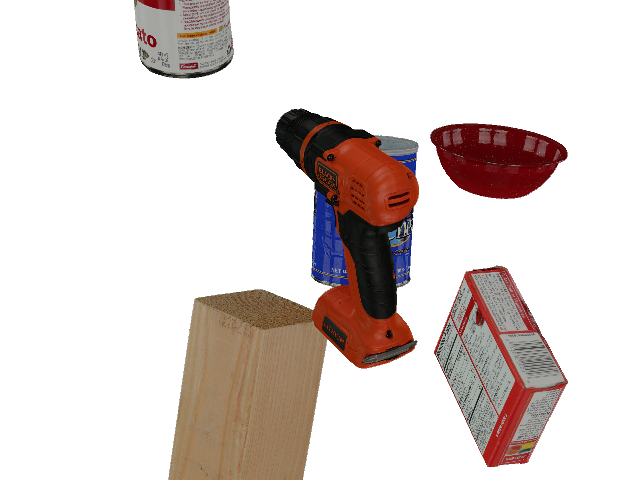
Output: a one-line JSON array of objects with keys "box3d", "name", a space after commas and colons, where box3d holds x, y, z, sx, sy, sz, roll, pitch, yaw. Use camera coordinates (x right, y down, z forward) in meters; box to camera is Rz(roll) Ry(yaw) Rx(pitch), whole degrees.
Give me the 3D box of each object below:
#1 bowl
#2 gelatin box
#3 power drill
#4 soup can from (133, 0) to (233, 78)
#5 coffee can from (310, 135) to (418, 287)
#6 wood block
[{"box3d": [0.207, -0.090, 1.263, 0.162, 0.055, 0.162, 5, 23, -2], "name": "bowl"}, {"box3d": [0.100, 0.071, 0.606, 0.030, 0.073, 0.089, -4, 45, -18], "name": "gelatin box"}, {"box3d": [0.019, -0.004, 0.870, 0.057, 0.188, 0.185, -18, 30, -20], "name": "power drill"}, {"box3d": [-0.093, -0.170, 0.720, 0.068, 0.102, 0.068, 1, 37, -1], "name": "soup can"}, {"box3d": [0.043, -0.031, 1.074, 0.103, 0.140, 0.103, 2, 13, -1], "name": "coffee can"}, {"box3d": [-0.067, 0.157, 0.954, 0.090, 0.206, 0.090, 20, 17, 38], "name": "wood block"}]
